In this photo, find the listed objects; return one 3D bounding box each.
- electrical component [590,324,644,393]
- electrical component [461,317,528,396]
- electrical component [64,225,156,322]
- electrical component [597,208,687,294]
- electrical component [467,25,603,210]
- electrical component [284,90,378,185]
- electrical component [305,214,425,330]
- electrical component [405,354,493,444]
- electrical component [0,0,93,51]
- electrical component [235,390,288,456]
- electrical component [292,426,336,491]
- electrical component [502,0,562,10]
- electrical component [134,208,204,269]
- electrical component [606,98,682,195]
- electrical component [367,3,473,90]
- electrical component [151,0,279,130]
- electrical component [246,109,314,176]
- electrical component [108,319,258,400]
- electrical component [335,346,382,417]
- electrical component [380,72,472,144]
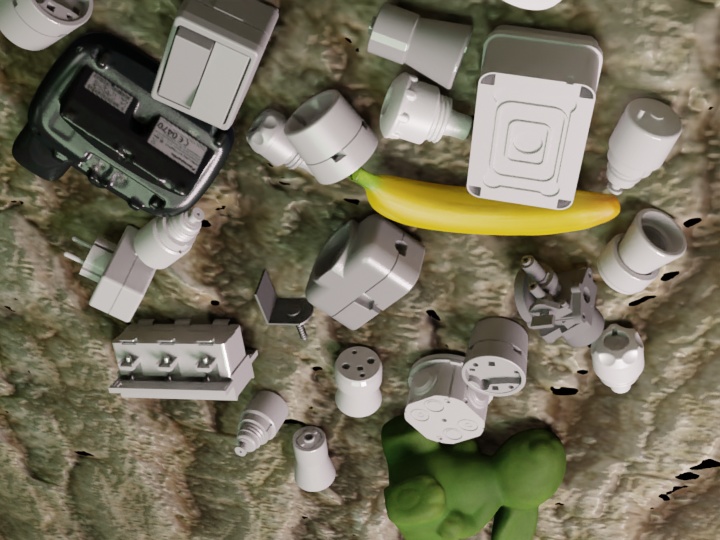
[{"bbox_3d":[0.219,0.079,0.911,0.043,0.043,0.062,0,137,18],"label":"electrical component"},{"bbox_3d":[0.119,0.074,0.934,0.055,0.047,0.055,9,138,8],"label":"electrical component"},{"bbox_3d":[-0.220,-0.005,0.942,0.077,0.065,0.047,27,138,-11],"label":"electrical component"},{"bbox_3d":[0.211,-0.013,0.811,0.045,0.045,0.055,25,138,-10],"label":"electrical component"},{"bbox_3d":[0.117,-0.104,0.733,0.078,0.057,0.113,9,138,8],"label":"electrical component"},{"bbox_3d":[-0.022,-0.098,0.787,0.055,0.055,0.047,-20,124,34],"label":"electrical component"},{"bbox_3d":[0.000,0.000,0.886,0.059,0.053,0.095,34,136,-19],"label":"electrical component"},{"bbox_3d":[0.082,0.118,0.991,0.080,0.051,0.080,9,138,8],"label":"electrical component"},{"bbox_3d":[-0.224,-0.186,0.755,0.047,0.055,0.055,-22,126,40],"label":"electrical component"},{"bbox_3d":[-0.102,0.155,1.075,0.040,0.078,0.040,13,128,17],"label":"electrical component"},{"bbox_3d":[-0.050,0.195,1.126,0.044,0.044,0.065,5,133,12],"label":"electrical component"},{"bbox_3d":[0.098,-0.200,0.607,0.099,0.099,0.064,31,143,-16],"label":"electrical component"},{"bbox_3d":[-0.159,-0.031,0.913,0.040,0.040,0.078,38,134,-23],"label":"electrical component"},{"bbox_3d":[0.191,-0.083,0.745,0.040,0.040,0.078,17,139,-1],"label":"electrical component"},{"bbox_3d":[0.038,-0.152,0.718,0.065,0.044,0.044,21,139,3],"label":"electrical component"},{"bbox_3d":[-0.106,-0.145,0.756,0.062,0.061,0.096,24,138,-8],"label":"electrical component"},{"bbox_3d":[-0.054,-0.093,0.817,0.061,0.035,0.035,36,135,-24],"label":"electrical component"},{"bbox_3d":[-0.170,0.085,1.024,0.121,0.078,0.063,-1,114,18],"label":"electrical component"},{"bbox_3d":[-0.001,0.104,1.007,0.045,0.045,0.055,9,138,8],"label":"electrical component"},{"bbox_3d":[0.048,-0.109,0.760,0.062,0.048,0.048,16,139,-11],"label":"electrical component"}]
